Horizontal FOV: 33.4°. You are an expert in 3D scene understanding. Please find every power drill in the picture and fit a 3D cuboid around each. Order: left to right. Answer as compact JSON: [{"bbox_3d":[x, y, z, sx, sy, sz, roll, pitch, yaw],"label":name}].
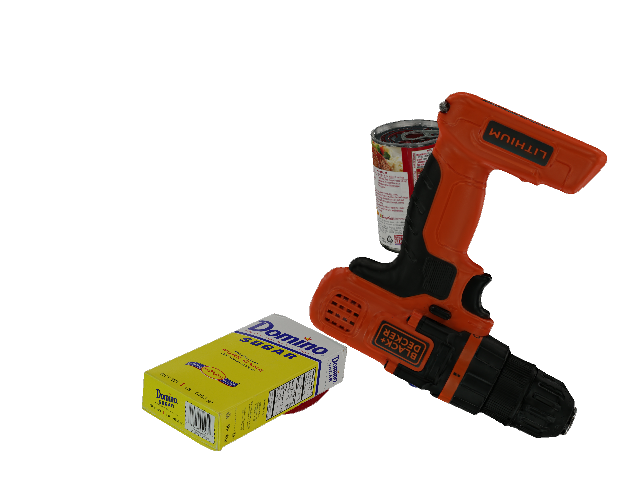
[{"bbox_3d":[0.105,0.015,0.675,0.184,0.188,0.057,26,11,8],"label":"power drill"}]

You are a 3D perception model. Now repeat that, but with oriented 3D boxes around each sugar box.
[{"bbox_3d":[-0.065,0.122,0.965,0.093,0.048,0.175,23,30,32],"label":"sugar box"}]

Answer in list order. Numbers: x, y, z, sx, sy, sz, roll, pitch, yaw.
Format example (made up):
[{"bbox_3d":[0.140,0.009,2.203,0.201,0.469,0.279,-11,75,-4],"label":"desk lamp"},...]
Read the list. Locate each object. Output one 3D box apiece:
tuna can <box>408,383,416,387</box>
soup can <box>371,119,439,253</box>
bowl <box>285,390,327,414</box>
[{"bbox_3d":[0.122,0.129,1.246,0.034,0.086,0.086,-5,-2,25],"label":"tuna can"},{"bbox_3d":[0.081,-0.047,0.929,0.068,0.102,0.068,-5,23,2],"label":"soup can"},{"bbox_3d":[-0.052,0.170,1.333,0.162,0.055,0.162,3,22,-2],"label":"bowl"}]
